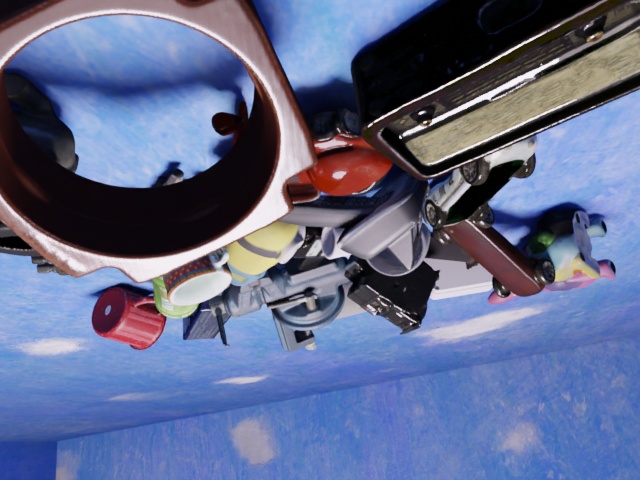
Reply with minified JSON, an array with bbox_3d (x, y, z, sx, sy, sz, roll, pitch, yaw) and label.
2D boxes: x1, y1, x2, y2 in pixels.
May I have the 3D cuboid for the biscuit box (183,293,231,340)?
[{"bbox_3d":[-0.197,0.123,0.943,0.063,0.059,0.202,2,156,-23],"label":"biscuit box"}]

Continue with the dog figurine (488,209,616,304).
[{"bbox_3d":[0.354,0.040,0.890,0.191,0.108,0.219,11,154,-40],"label":"dog figurine"}]

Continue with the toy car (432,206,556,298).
[{"bbox_3d":[0.252,0.013,0.781,0.202,0.053,0.089,39,144,-16],"label":"toy car"}]

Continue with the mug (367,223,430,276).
[{"bbox_3d":[0.099,0.000,0.728,0.110,0.080,0.107,16,-171,22],"label":"mug"}]

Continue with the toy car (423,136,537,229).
[{"bbox_3d":[0.181,-0.067,0.631,0.073,0.056,0.201,-10,160,-14],"label":"toy car"}]

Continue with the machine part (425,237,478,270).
[{"bbox_3d":[0.187,0.017,0.850,0.139,0.039,0.084,5,148,-5],"label":"machine part"}]

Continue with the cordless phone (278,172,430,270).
[{"bbox_3d":[0.025,-0.036,0.601,0.184,0.088,0.146,7,-158,13],"label":"cordless phone"}]

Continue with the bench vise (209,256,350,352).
[{"bbox_3d":[-0.053,0.110,0.848,0.224,0.129,0.240,-26,138,-15],"label":"bench vise"}]

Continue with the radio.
[{"bbox_3d":[0.145,-0.135,0.423,0.230,0.073,0.131,-24,154,32],"label":"radio"}]

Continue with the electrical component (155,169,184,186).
[{"bbox_3d":[-0.146,-0.036,0.595,0.078,0.045,0.102,7,153,-37],"label":"electrical component"}]

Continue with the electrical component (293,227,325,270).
[{"bbox_3d":[-0.001,-0.002,0.727,0.075,0.048,0.119,-2,157,-16],"label":"electrical component"}]

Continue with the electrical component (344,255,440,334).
[{"bbox_3d":[0.102,0.056,0.792,0.134,0.115,0.058,35,142,-9],"label":"electrical component"}]

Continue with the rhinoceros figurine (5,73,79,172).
[{"bbox_3d":[-0.296,-0.074,0.426,0.190,0.073,0.112,-8,169,-8],"label":"rhinoceros figurine"}]

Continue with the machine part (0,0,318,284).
[{"bbox_3d":[-0.118,-0.078,0.355,0.201,0.087,0.201,-25,137,3],"label":"machine part"}]

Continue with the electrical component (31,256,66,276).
[{"bbox_3d":[-0.330,0.029,0.716,0.094,0.021,0.063,-3,157,-16],"label":"electrical component"}]

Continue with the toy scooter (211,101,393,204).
[{"bbox_3d":[-0.026,-0.083,0.492,0.184,0.075,0.135,-9,157,13],"label":"toy scooter"}]

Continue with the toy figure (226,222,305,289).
[{"bbox_3d":[-0.092,0.008,0.678,0.089,0.082,0.180,13,153,-38],"label":"toy figure"}]

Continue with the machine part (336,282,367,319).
[{"bbox_3d":[0.067,0.089,0.932,0.243,0.079,0.079,-19,156,26],"label":"machine part"}]
